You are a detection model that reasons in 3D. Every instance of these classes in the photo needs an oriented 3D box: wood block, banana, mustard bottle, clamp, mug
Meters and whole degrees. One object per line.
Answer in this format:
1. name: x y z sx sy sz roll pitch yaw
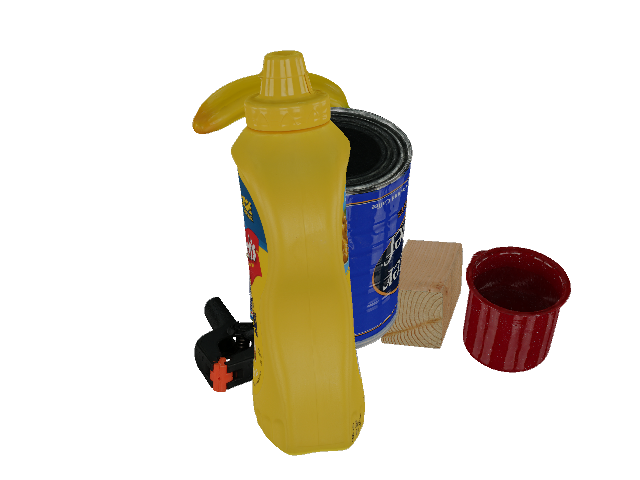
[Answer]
1. wood block: 0.156 0.077 1.618 0.091 0.090 0.206 4 21 14
2. banana: -0.048 -0.145 1.101 0.197 0.037 0.070 -8 48 -29
3. mustard bottle: -0.011 0.002 0.531 0.058 0.192 0.096 -5 20 -4
4. clamp: -0.082 0.095 1.035 0.120 0.039 0.171 3 16 21
5. mug: 0.169 0.059 0.982 0.093 0.081 0.117 -15 43 -20

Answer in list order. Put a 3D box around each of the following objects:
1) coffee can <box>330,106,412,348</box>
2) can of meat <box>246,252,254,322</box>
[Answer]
1. coffee can: 0.008 -0.007 0.746 0.103 0.140 0.103 1 38 -1
2. can of meat: -0.037 0.052 1.269 0.101 0.084 0.058 -11 20 -35
